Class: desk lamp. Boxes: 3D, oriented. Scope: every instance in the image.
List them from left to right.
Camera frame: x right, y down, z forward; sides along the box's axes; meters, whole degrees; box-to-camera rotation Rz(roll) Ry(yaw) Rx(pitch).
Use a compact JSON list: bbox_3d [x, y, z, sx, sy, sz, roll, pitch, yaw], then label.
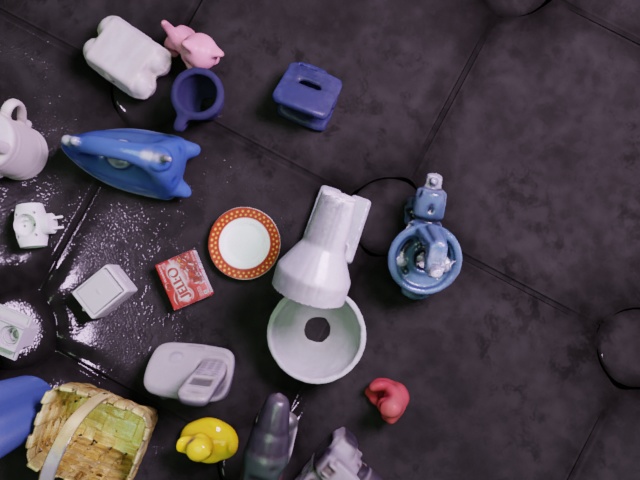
[{"bbox_3d":[0.009,0.003,0.932,0.118,0.213,0.203,18,87,2],"label":"desk lamp"}]

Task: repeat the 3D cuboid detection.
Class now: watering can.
[{"bbox_3d":[-0.553,-0.157,0.961,0.101,0.194,0.173,5,87,2],"label":"watering can"}]

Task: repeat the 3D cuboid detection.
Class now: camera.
[{"bbox_3d":[0.039,0.417,0.966,0.137,0.101,0.143,40,88,3],"label":"camera"}]

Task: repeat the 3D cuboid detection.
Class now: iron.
[{"bbox_3d":[-0.347,-0.148,0.983,0.258,0.141,0.119,11,87,2],"label":"iron"}]

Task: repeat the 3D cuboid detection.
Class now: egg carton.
[{"bbox_3d":[-0.346,-0.327,1.028,0.150,0.069,0.107,34,88,3],"label":"egg carton"}]

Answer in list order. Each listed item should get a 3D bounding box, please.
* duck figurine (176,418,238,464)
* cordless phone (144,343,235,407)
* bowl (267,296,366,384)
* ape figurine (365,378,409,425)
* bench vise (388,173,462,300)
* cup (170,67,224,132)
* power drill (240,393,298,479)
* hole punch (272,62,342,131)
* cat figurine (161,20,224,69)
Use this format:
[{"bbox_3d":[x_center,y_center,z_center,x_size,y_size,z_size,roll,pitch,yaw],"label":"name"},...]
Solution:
[{"bbox_3d":[-0.196,0.352,0.981,0.104,0.086,0.077,8,87,2],"label":"duck figurine"},{"bbox_3d":[-0.223,0.227,0.939,0.147,0.185,0.094,4,87,2],"label":"cordless phone"},{"bbox_3d":[-0.004,0.160,0.994,0.167,0.075,0.167,0,87,1],"label":"bowl"},{"bbox_3d":[0.117,0.278,0.977,0.076,0.092,0.078,-6,87,1],"label":"ape figurine"},{"bbox_3d":[0.165,-0.005,0.927,0.121,0.219,0.207,-11,87,1],"label":"bench vise"},{"bbox_3d":[-0.213,-0.234,1.008,0.091,0.095,0.118,30,88,3],"label":"cup"},{"bbox_3d":[-0.083,0.340,0.919,0.075,0.208,0.230,12,87,2],"label":"power drill"},{"bbox_3d":[-0.022,-0.260,1.008,0.108,0.091,0.101,21,88,2],"label":"hole punch"},{"bbox_3d":[-0.225,-0.338,1.003,0.128,0.118,0.067,40,88,3],"label":"cat figurine"}]
